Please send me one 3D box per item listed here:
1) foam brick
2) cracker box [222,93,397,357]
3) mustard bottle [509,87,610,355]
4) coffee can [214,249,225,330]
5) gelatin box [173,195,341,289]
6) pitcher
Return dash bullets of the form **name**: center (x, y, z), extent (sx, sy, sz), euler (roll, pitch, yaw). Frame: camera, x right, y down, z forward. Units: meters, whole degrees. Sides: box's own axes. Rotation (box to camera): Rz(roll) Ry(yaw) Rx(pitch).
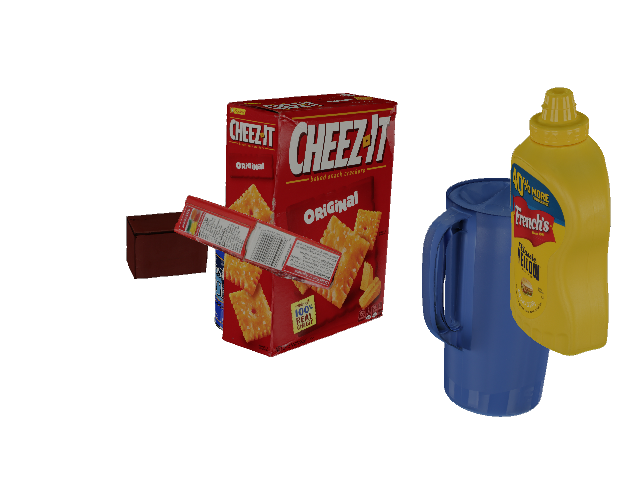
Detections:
- **foam brick**: center (-0.160, 0.004, 1.113), extent (0.078, 0.051, 0.053), euler (-5, 23, -18)
- **cracker box**: center (-0.007, -0.019, 0.962), extent (0.072, 0.214, 0.163), euler (15, 19, 38)
- **mustard bottle**: center (0.174, -0.018, 0.779), extent (0.058, 0.192, 0.096), euler (-12, 28, -13)
- **coffee can**: center (-0.100, 0.052, 1.523), extent (0.103, 0.140, 0.103), euler (2, 23, -1)
- **gelatin box**: center (-0.041, 0.002, 0.712), extent (0.073, 0.030, 0.089), euler (21, -1, 43)
- **pitcher**: center (0.184, 0.063, 1.140), extent (0.149, 0.243, 0.145), euler (5, 20, 9)
